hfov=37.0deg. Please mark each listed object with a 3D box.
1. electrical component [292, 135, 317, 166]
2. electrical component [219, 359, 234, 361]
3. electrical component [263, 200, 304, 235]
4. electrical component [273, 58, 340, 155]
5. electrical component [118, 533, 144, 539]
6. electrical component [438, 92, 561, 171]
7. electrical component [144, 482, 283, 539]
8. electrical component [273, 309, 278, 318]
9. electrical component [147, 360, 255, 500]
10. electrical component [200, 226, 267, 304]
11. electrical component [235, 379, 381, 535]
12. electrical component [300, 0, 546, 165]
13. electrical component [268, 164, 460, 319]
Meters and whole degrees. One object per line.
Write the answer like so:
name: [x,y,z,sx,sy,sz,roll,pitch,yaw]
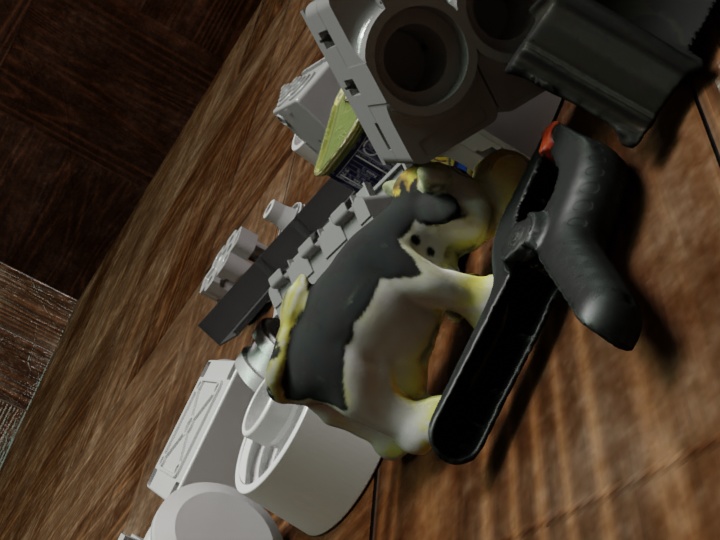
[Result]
electrical component: [-0.022,-0.143,0.982,0.108,0.060,0.108,-54,17,25]
electrical component: [-0.116,0.105,0.887,0.044,0.044,0.065,-50,14,34]
electrical component: [-0.048,-0.035,0.873,0.048,0.062,0.048,-54,17,25]
electrical component: [-0.017,-0.118,0.856,0.048,0.100,0.100,-51,14,-10]
electrical component: [-0.143,0.242,0.689,0.063,0.079,0.121,12,73,51]
electrical component: [0.076,-0.140,0.616,0.150,0.089,0.062,-66,16,-16]
electrical component: [-0.088,0.168,0.620,0.051,0.080,0.080,-56,16,34]
electrical component: [-0.046,0.023,0.812,0.040,0.040,0.046,-45,28,45]
electrical component: [-0.098,0.123,0.770,0.108,0.056,0.109,-65,16,-13]
electrical component: [-0.104,0.004,0.990,0.078,0.057,0.058,-50,19,35]
electrical component: [-0.032,0.089,0.613,0.108,0.060,0.108,-54,17,25]
electrical component: [0.062,-0.126,0.526,0.150,0.089,0.062,-32,14,-10]
electrical component: [0.000,0.000,0.639,0.121,0.063,0.078,-42,64,48]
